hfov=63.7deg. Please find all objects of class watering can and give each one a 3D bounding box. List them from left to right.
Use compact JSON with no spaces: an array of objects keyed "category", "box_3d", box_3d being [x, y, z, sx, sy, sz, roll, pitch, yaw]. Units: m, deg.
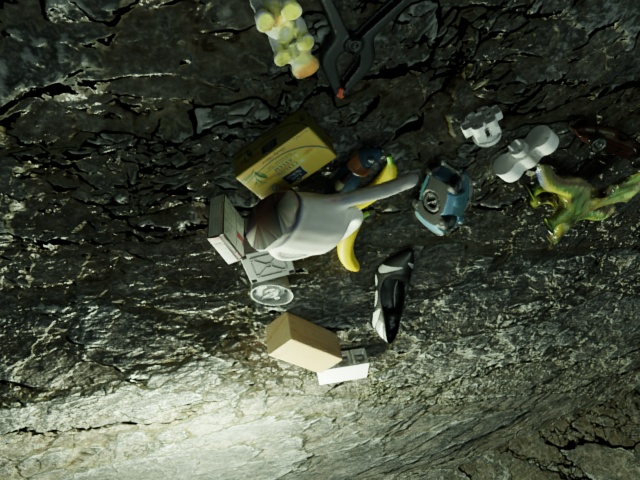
[{"category":"watering can","box_3d":[0.003,-0.049,0.982,0.224,0.106,0.342,8,-34,-44]}]

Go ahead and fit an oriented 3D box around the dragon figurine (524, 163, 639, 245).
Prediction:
[{"category":"dragon figurine","box_3d":[0.590,-0.110,1.127,0.241,0.124,0.405,-24,-24,13]}]
